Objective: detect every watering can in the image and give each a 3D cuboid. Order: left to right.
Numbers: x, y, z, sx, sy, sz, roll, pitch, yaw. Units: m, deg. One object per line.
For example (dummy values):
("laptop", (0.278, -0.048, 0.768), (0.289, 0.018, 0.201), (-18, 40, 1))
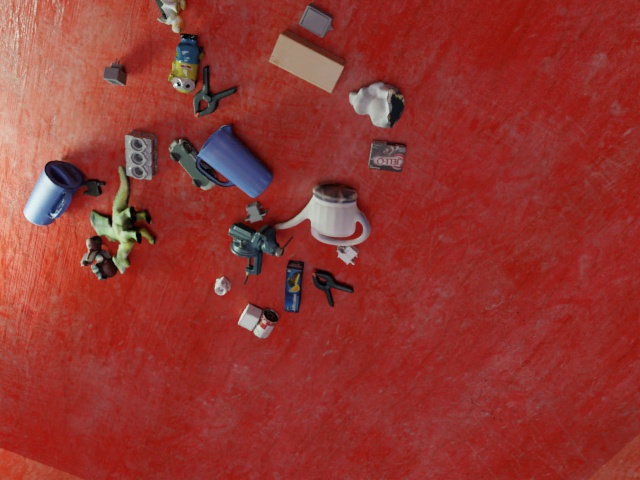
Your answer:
("watering can", (0.005, -0.089, 1.767), (0.348, 0.106, 0.220), (10, 120, 13))

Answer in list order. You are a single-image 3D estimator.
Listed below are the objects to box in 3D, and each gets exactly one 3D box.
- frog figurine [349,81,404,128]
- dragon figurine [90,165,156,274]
("frog figurine", (0.173, -0.416, 1.585), (0.160, 0.124, 0.134), (18, 137, 40))
("dragon figurine", (-0.748, -0.070, 1.884), (0.242, 0.124, 0.405), (-4, 108, 19))
